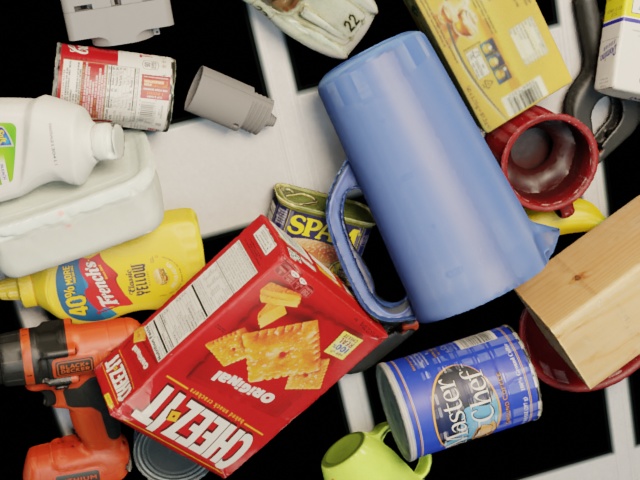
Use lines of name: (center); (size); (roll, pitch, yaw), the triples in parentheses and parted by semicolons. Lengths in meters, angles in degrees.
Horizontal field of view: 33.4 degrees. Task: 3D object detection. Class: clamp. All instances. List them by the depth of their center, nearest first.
clamp: (0.272, -0.159, 1.023); (0.120, 0.039, 0.171); (20, 100, -10)
clamp: (-0.005, 0.107, 1.075); (0.209, 0.036, 0.164); (-3, 115, -13)

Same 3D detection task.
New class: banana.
banana: (0.197, 0.003, 1.055); (0.197, 0.070, 0.037); (-24, 131, -4)

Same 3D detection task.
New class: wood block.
wood block: (0.301, 0.032, 1.009); (0.206, 0.091, 0.090); (-36, 119, 3)

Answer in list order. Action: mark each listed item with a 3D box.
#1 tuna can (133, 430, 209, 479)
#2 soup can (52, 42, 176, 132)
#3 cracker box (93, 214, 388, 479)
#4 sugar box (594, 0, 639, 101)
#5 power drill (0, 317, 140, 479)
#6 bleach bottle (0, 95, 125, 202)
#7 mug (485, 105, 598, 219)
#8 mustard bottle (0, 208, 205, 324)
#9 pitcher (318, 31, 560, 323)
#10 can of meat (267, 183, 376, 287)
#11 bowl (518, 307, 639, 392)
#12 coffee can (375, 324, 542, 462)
tuna can: (-0.148, 0.207, 1.090); (0.086, 0.034, 0.086); (-4, 112, -9)
soup can: (-0.181, -0.132, 0.932); (0.102, 0.068, 0.068); (5, 110, -13)
cracker box: (-0.069, 0.104, 0.970); (0.214, 0.072, 0.164); (-43, 131, 8)
sugar box: (0.311, -0.215, 0.976); (0.093, 0.048, 0.176); (9, 91, -13)
power drill: (-0.254, 0.159, 1.009); (0.184, 0.057, 0.188); (-7, 129, -13)
bleach bottle: (-0.286, -0.068, 0.898); (0.251, 0.068, 0.102); (-2, 112, 11)
mug: (0.211, -0.073, 1.018); (0.093, 0.081, 0.117); (-31, 110, 3)
mustard bottle: (-0.203, 0.031, 0.997); (0.191, 0.058, 0.096); (-9, 120, -6)
pitcher: (0.086, -0.052, 0.953); (0.149, 0.145, 0.243); (-29, 93, -35)
can of meat: (-0.007, 0.001, 1.024); (0.102, 0.057, 0.084); (14, 110, -16)
bowl: (0.274, 0.075, 1.105); (0.162, 0.055, 0.162); (-4, 112, -10)
coffee can: (0.139, 0.154, 1.081); (0.140, 0.103, 0.103); (-17, 113, -8)
